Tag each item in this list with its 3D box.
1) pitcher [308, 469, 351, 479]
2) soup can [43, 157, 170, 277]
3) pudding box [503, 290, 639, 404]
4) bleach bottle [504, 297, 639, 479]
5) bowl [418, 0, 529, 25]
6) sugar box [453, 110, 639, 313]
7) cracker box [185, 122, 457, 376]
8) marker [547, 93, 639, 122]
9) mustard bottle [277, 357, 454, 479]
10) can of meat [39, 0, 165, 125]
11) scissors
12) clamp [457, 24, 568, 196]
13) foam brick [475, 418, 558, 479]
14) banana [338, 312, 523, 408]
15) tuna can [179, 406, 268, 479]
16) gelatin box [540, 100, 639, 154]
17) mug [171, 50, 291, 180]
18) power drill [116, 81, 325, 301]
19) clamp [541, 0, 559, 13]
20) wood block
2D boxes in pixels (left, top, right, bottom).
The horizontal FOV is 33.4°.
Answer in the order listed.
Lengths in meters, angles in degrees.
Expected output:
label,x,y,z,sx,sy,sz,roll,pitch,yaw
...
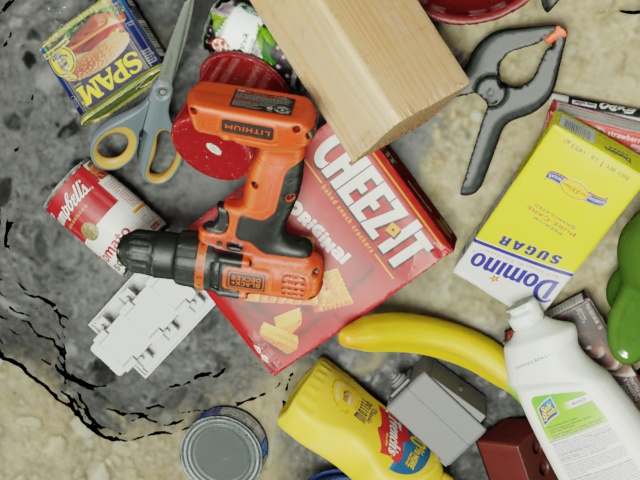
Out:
label,x,y,z,sx,sy,sz,roll,pitch,yaw
pitcher,0.009,0.357,1.035,0.149,0.145,0.243,18,108,8
soup can,-0.204,-0.021,1.024,0.102,0.068,0.068,41,106,-2
pudding box,0.236,0.115,0.991,0.090,0.039,0.113,-31,95,15
bleach bottle,0.243,0.163,0.942,0.103,0.068,0.251,-28,91,24
bowl,0.128,-0.267,0.917,0.162,0.055,0.162,2,103,9
sugar box,0.200,-0.018,0.940,0.093,0.048,0.176,30,122,2
cracker box,-0.007,0.001,0.992,0.214,0.072,0.164,-36,95,14
marker,0.264,-0.110,0.947,0.121,0.020,0.020,12,104,7
mustard bottle,0.055,0.197,1.011,0.191,0.096,0.058,37,118,0
can of meat,-0.199,-0.170,0.996,0.102,0.057,0.084,-31,93,14
scissors,-0.162,-0.130,0.965,0.096,0.016,0.202,-4,134,-12
clamp,0.143,-0.137,0.953,0.120,0.039,0.172,39,107,-4
foam brick,0.191,0.213,1.004,0.051,0.052,0.078,-8,105,50
banana,0.108,0.099,0.985,0.197,0.069,0.037,19,114,-13
tuna can,-0.096,0.212,1.073,0.086,0.033,0.086,2,103,9
gelatin box,0.236,-0.076,0.943,0.089,0.030,0.073,15,123,5
mug,-0.083,-0.101,0.965,0.093,0.081,0.117,21,145,6
power drill,-0.080,-0.037,0.904,0.184,0.057,0.188,8,123,-1
clamp,0.288,-0.282,0.895,0.164,0.036,0.210,12,103,7
wood block,0.023,-0.184,0.903,0.090,0.090,0.206,-30,85,-29
